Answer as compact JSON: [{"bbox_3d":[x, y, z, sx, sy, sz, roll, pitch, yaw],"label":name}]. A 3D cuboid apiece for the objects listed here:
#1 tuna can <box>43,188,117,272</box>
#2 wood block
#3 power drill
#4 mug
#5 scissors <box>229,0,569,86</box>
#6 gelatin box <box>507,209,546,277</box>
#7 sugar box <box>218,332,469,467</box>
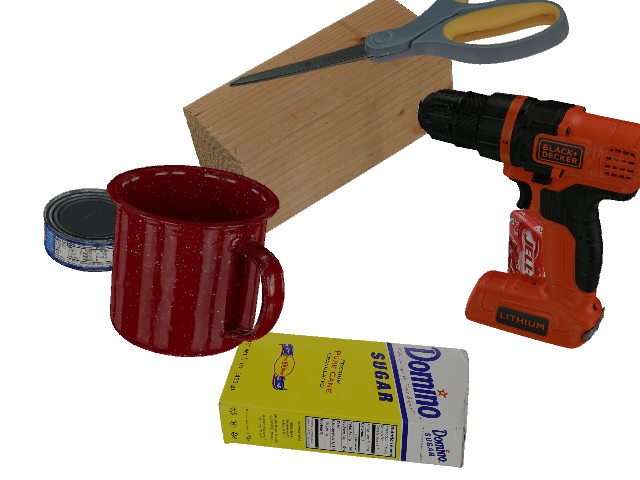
[{"bbox_3d":[-0.196,-0.009,0.924,0.086,0.034,0.086,7,32,-5],"label":"tuna can"},{"bbox_3d":[0.003,-0.107,0.888,0.206,0.090,0.091,-32,53,-17],"label":"wood block"},{"bbox_3d":[0.156,-0.019,0.816,0.185,0.188,0.057,16,34,25],"label":"power drill"},{"bbox_3d":[-0.064,0.015,0.583,0.117,0.081,0.093,24,26,34],"label":"mug"},{"bbox_3d":[0.049,-0.130,0.646,0.202,0.096,0.016,-1,-45,21],"label":"scissors"},{"bbox_3d":[0.229,0.020,1.137,0.030,0.089,0.073,-11,29,-16],"label":"gelatin box"},{"bbox_3d":[0.021,0.114,0.790,0.176,0.048,0.093,2,32,8],"label":"sugar box"}]
